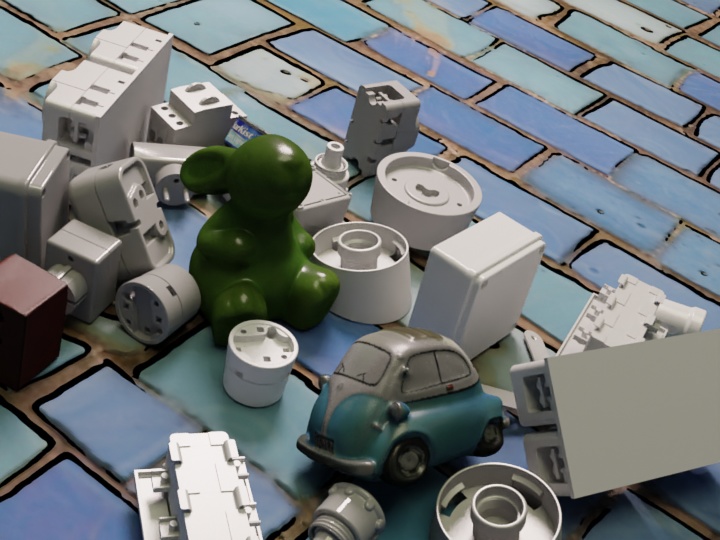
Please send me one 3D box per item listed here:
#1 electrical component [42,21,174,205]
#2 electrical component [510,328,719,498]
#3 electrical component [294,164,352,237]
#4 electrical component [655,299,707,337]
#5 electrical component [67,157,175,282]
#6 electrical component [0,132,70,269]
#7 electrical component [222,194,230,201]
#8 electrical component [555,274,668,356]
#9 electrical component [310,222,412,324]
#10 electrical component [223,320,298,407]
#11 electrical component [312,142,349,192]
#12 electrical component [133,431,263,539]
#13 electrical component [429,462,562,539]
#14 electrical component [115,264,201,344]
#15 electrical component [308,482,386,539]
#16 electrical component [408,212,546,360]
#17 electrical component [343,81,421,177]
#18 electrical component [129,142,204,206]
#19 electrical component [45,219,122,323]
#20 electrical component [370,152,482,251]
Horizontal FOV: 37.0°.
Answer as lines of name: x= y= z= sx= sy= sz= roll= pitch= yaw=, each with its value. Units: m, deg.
electrical component: x=-0.246 y=-0.153 z=1.034 sx=0.060 sy=0.105 sz=0.186 roll=18 pitch=37 yaw=1
electrical component: x=0.217 y=0.113 z=0.868 sx=0.186 sy=0.060 sz=0.105 roll=-6 pitch=82 yaw=-28
electrical component: x=-0.058 y=-0.057 z=1.029 sx=0.062 sy=0.061 sz=0.096 roll=38 pitch=34 yaw=26
electrical component: x=0.309 y=0.050 z=1.048 sx=0.046 sy=0.040 sz=0.040 roll=21 pitch=36 yaw=14
electrical component: x=-0.205 y=-0.041 z=0.909 sx=0.059 sy=0.095 sz=0.053 roll=-12 pitch=19 yaw=16
electrical component: x=-0.277 y=-0.046 z=0.878 sx=0.057 sy=0.113 sz=0.078 roll=12 pitch=37 yaw=-1
electrical component: x=-0.125 y=-0.092 z=1.058 sx=0.040 sy=0.040 sz=0.078 roll=-11 pitch=45 yaw=-33
electrical component: x=0.237 y=0.059 z=0.987 sx=0.079 sy=0.063 sz=0.121 roll=28 pitch=38 yaw=14
electrical component: x=0.000 y=0.000 z=0.990 sx=0.099 sy=0.064 sz=0.099 roll=1 pitch=32 yaw=-1
electrical component: x=-0.081 y=0.075 z=0.854 sx=0.055 sy=0.047 sz=0.055 roll=11 pitch=37 yaw=-8
electrical component: x=-0.031 y=-0.099 z=1.086 sx=0.048 sy=0.062 sz=0.048 roll=11 pitch=37 yaw=-8
electrical component: x=-0.101 y=0.170 z=0.711 sx=0.079 sy=0.063 sz=0.121 roll=1 pitch=40 yaw=-21
electrical component: x=0.100 y=0.191 z=0.783 sx=0.099 sy=0.064 sz=0.099 roll=0 pitch=39 yaw=0
electrical component: x=-0.164 y=0.026 z=0.880 sx=0.055 sy=0.055 sz=0.047 roll=30 pitch=35 yaw=17
electrical component: x=-0.016 y=0.182 z=0.747 sx=0.048 sy=0.048 sz=0.062 roll=31 pitch=46 yaw=18
electrical component: x=0.101 y=0.018 z=0.949 sx=0.056 sy=0.108 sz=0.109 roll=35 pitch=40 yaw=26
electrical component: x=0.025 y=-0.152 z=1.154 sx=0.056 sy=0.089 sz=0.050 roll=-15 pitch=47 yaw=-36
electrical component: x=-0.179 y=-0.088 z=1.028 sx=0.077 sy=0.044 sz=0.079 roll=2 pitch=39 yaw=-19
electrical component: x=-0.234 y=0.010 z=0.862 sx=0.047 sy=0.065 sz=0.076 roll=24 pitch=37 yaw=9
electrical component: x=0.062 y=-0.063 z=1.078 sx=0.108 sy=0.060 sz=0.108 roll=11 pitch=37 yaw=-8
